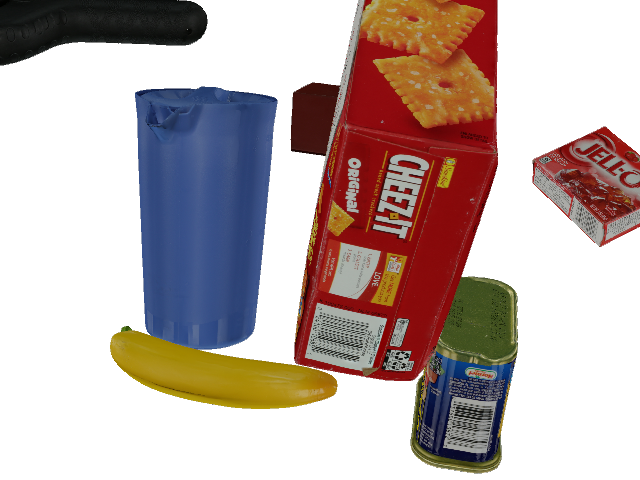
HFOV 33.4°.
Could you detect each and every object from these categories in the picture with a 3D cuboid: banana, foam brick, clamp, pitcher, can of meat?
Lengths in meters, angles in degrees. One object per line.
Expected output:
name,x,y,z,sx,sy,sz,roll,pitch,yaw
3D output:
banana,-0.088,0.096,0.810,0.198,0.037,0.069,13,27,23
foam brick,0.020,-0.098,0.883,0.078,0.051,0.053,10,20,18
clamp,-0.163,-0.134,0.603,0.171,0.039,0.120,-11,32,-28
pitcher,-0.107,-0.027,1.033,0.149,0.243,0.145,-2,15,-19
can of meat,0.092,0.081,0.676,0.057,0.084,0.102,9,28,5

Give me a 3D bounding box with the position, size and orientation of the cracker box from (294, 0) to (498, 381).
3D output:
cracker box,0.043,-0.061,0.546,0.072,0.213,0.164,11,-43,0

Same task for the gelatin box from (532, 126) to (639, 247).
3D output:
gelatin box,0.221,-0.045,0.835,0.073,0.030,0.089,-24,49,-17
